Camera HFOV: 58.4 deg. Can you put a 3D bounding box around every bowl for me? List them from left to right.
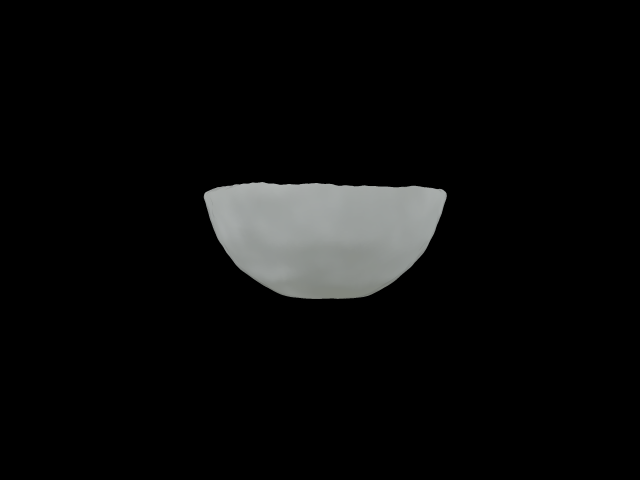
[{"bbox_3d":[0.004,0.001,0.400,0.167,0.075,0.167,0,2,0],"label":"bowl"}]
